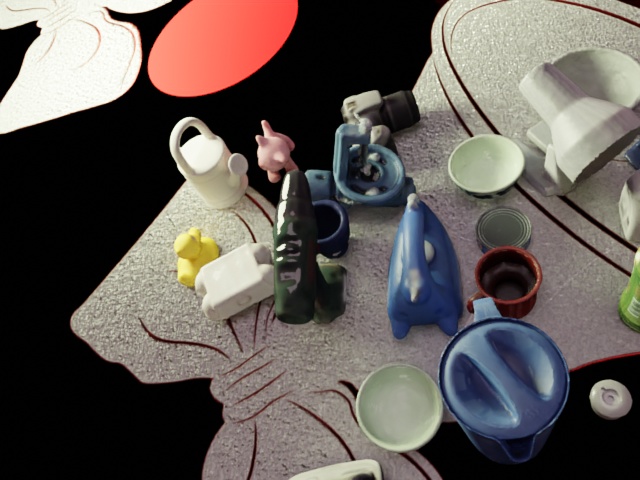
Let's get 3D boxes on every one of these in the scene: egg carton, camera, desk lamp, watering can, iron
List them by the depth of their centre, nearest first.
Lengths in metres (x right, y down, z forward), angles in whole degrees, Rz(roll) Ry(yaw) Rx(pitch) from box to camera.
[{"bbox_3d":[0.371,-0.157,0.872,0.118,0.214,0.202,-34,56,-3],"label":"desk lamp"},{"bbox_3d":[0.152,0.016,0.888,0.118,0.142,0.258,-7,59,15],"label":"iron"},{"bbox_3d":[-0.142,0.074,0.998,0.150,0.070,0.107,-29,56,1],"label":"egg carton"},{"bbox_3d":[0.117,-0.223,1.065,0.136,0.101,0.143,-19,57,7],"label":"camera"},{"bbox_3d":[-0.210,-0.151,1.077,0.172,0.194,0.101,-4,60,17],"label":"watering can"}]

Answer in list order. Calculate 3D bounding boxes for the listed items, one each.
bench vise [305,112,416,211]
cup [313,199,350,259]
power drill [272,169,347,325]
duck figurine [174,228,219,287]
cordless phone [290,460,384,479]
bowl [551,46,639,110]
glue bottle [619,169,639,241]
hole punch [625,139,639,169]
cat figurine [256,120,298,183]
[{"bbox_3d":[0.044,-0.108,0.950,0.207,0.220,0.121,-20,56,7],"label":"bench vise"},{"bbox_3d":[0.009,0.003,0.972,0.091,0.095,0.118,15,67,26],"label":"cup"},{"bbox_3d":[-0.019,0.035,0.895,0.075,0.209,0.229,-7,59,15],"label":"power drill"},{"bbox_3d":[-0.236,0.027,1.047,0.077,0.086,0.104,8,64,23],"label":"duck figurine"},{"bbox_3d":[0.003,0.324,0.732,0.147,0.185,0.094,-18,57,8],"label":"cordless phone"},{"bbox_3d":[0.461,-0.245,0.977,0.167,0.075,0.167,-8,59,14],"label":"bowl"},{"bbox_3d":[0.460,-0.070,0.815,0.037,0.173,0.078,-3,60,17],"label":"glue bottle"},{"bbox_3d":[0.543,-0.150,0.884,0.101,0.091,0.108,-30,56,0],"label":"hole punch"},{"bbox_3d":[-0.089,-0.174,1.096,0.067,0.118,0.127,-19,57,7],"label":"cat figurine"}]
